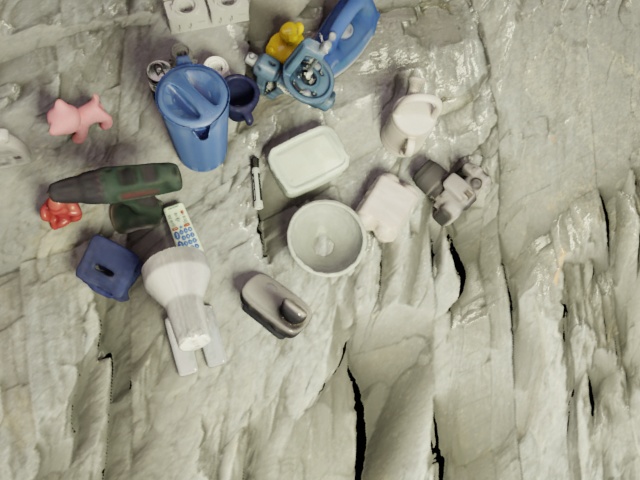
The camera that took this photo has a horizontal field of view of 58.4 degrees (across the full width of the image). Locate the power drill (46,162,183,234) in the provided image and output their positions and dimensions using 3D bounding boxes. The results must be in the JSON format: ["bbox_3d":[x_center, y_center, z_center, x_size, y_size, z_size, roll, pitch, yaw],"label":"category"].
[{"bbox_3d":[-0.376,-0.082,1.101,0.230,0.208,0.075,-16,76,-12],"label":"power drill"}]

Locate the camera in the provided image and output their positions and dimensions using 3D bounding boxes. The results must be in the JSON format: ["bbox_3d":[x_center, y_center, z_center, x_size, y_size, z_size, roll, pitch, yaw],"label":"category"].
[{"bbox_3d":[0.285,-0.126,1.263,0.137,0.100,0.143,44,73,6],"label":"camera"}]

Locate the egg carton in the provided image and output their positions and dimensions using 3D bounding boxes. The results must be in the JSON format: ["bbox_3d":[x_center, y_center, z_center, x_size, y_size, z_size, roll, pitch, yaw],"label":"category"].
[{"bbox_3d":[0.143,-0.072,1.243,0.107,0.069,0.150,31,72,2],"label":"egg carton"}]

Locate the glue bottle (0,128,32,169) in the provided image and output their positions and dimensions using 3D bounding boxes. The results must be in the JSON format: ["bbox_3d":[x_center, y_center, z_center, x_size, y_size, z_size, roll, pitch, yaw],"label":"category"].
[{"bbox_3d":[-0.630,-0.192,1.116,0.078,0.173,0.037,-12,75,-11],"label":"glue bottle"}]

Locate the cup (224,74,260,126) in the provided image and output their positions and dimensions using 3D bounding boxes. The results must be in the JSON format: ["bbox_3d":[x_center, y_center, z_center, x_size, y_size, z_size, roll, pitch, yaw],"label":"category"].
[{"bbox_3d":[-0.172,-0.289,1.250,0.092,0.095,0.117,-22,78,-13],"label":"cup"}]

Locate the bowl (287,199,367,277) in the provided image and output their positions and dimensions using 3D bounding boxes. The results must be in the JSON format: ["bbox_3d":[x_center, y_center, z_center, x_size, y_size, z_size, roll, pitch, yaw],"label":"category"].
[{"bbox_3d":[0.011,0.004,1.200,0.167,0.074,0.167,2,73,-7],"label":"bowl"}]

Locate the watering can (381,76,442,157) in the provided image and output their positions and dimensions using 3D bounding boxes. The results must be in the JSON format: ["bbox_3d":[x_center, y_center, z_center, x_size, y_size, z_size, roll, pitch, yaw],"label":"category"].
[{"bbox_3d":[0.200,-0.272,1.245,0.101,0.194,0.173,-13,76,-11],"label":"watering can"}]

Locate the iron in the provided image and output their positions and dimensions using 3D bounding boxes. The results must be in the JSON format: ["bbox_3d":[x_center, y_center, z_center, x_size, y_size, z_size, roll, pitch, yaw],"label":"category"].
[{"bbox_3d":[0.048,-0.476,1.312,0.118,0.141,0.258,30,72,2],"label":"iron"}]

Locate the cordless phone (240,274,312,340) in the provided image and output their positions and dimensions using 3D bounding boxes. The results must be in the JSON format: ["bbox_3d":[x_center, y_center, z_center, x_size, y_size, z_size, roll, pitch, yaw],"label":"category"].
[{"bbox_3d":[-0.082,0.117,1.096,0.147,0.185,0.094,34,72,3],"label":"cordless phone"}]

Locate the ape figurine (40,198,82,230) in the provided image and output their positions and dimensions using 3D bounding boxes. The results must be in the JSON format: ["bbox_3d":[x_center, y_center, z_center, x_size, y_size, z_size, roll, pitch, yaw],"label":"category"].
[{"bbox_3d":[-0.516,-0.065,1.137,0.078,0.092,0.076,15,72,-3],"label":"ape figurine"}]

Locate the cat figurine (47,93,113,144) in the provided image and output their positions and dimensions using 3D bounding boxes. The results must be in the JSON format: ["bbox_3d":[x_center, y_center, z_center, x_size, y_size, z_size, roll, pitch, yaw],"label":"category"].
[{"bbox_3d":[-0.504,-0.257,1.182,0.128,0.117,0.067,-38,82,-16],"label":"cat figurine"}]

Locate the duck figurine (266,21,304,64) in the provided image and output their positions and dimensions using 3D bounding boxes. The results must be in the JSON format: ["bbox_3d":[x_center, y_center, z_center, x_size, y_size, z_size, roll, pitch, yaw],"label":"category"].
[{"bbox_3d":[-0.078,-0.463,1.319,0.105,0.086,0.077,-38,82,-16],"label":"duck figurine"}]

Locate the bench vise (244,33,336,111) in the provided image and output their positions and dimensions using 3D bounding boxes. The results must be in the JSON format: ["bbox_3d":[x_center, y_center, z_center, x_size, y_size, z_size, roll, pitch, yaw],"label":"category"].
[{"bbox_3d":[-0.059,-0.359,1.221,0.207,0.219,0.121,2,73,-7],"label":"bench vise"}]

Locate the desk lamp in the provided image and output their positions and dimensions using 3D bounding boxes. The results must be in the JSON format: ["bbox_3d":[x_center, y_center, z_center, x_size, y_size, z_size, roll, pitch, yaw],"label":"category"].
[{"bbox_3d":[-0.241,0.133,1.053,0.118,0.213,0.203,-16,76,-12],"label":"desk lamp"}]

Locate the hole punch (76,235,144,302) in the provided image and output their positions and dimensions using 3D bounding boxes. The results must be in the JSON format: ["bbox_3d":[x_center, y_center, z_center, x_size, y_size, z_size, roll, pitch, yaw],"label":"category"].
[{"bbox_3d":[-0.410,0.057,1.116,0.108,0.091,0.101,28,72,1],"label":"hole punch"}]
